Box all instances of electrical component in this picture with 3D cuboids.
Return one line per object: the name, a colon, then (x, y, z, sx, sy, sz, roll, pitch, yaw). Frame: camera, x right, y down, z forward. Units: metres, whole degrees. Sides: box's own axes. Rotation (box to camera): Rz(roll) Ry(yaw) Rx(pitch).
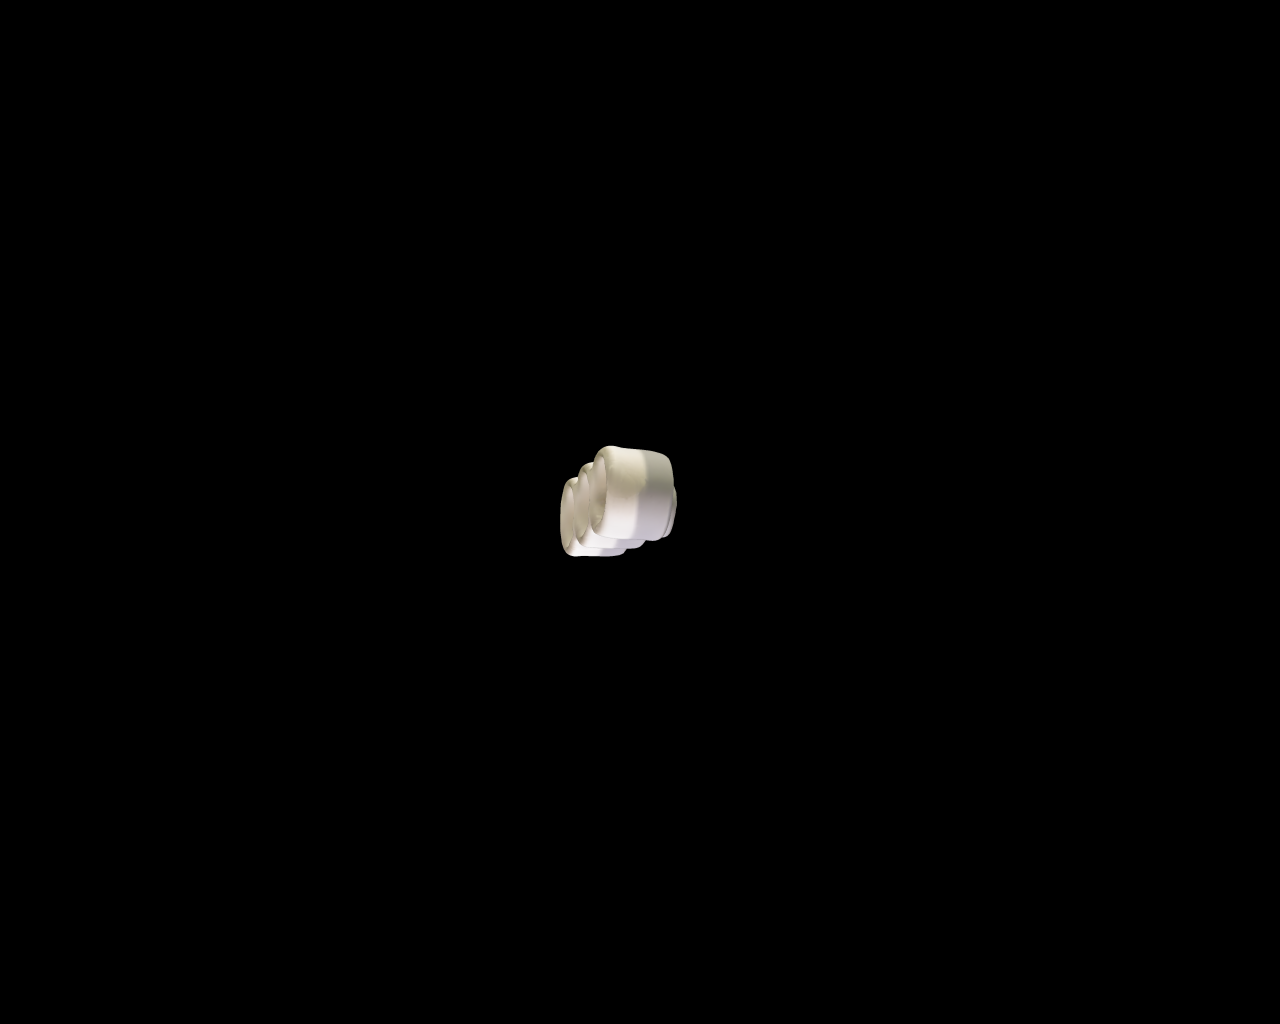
electrical component: (0.001, -0.003, 0.650, 0.074, 0.052, 0.138, 3, -9, -15)
